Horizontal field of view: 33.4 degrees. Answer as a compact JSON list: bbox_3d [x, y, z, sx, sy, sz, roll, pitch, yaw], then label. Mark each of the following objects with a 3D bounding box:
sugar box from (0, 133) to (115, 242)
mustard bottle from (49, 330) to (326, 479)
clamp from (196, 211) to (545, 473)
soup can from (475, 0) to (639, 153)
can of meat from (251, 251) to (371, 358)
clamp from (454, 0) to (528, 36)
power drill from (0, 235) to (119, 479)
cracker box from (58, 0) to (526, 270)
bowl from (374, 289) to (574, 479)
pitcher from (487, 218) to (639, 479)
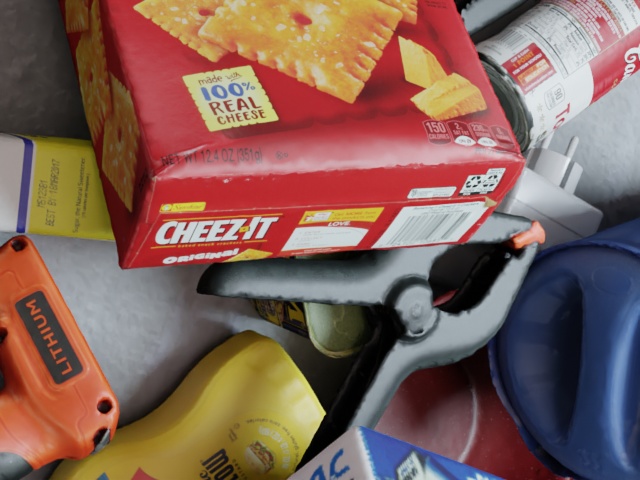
[{"bbox_3d":[-0.116,-0.025,0.483,0.176,0.093,0.048,7,92,-27],"label":"sugar box"},{"bbox_3d":[-0.082,0.135,0.537,0.191,0.058,0.096,-35,109,-18],"label":"mustard bottle"},{"bbox_3d":[0.027,0.025,0.493,0.171,0.039,0.120,-39,116,-20],"label":"clamp"},{"bbox_3d":[0.131,-0.102,0.607,0.102,0.069,0.068,-35,109,-18],"label":"soup can"},{"bbox_3d":[-0.004,0.001,0.545,0.057,0.084,0.102,-16,102,-23],"label":"can of meat"},{"bbox_3d":[0.113,-0.198,0.604,0.164,0.036,0.210,21,88,-25],"label":"clamp"},{"bbox_3d":[-0.197,0.070,0.460,0.187,0.057,0.184,-28,85,-24],"label":"power drill"},{"bbox_3d":[-0.025,-0.098,0.469,0.164,0.072,0.214,-4,60,-26],"label":"cracker box"},{"bbox_3d":[0.073,0.104,0.602,0.161,0.055,0.162,-1,91,-34],"label":"bowl"},{"bbox_3d":[0.217,0.031,0.592,0.242,0.149,0.145,-20,98,-45],"label":"pitcher"}]
